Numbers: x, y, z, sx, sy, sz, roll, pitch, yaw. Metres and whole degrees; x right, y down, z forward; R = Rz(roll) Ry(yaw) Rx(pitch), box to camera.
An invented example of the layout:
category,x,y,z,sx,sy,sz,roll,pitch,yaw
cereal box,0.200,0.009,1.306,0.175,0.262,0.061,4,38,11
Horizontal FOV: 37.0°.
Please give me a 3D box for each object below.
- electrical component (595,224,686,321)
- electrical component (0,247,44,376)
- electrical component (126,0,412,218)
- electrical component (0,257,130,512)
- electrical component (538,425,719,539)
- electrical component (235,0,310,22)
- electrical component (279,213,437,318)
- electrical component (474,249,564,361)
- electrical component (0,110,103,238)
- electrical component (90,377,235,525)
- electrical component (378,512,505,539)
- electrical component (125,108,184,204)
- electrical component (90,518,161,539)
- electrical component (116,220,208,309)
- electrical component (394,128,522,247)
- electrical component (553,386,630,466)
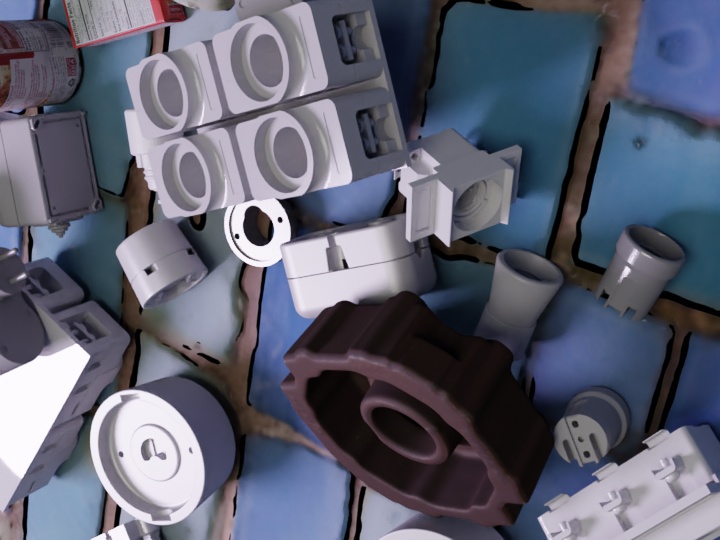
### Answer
category,x,y,z,sx,sy,sz,roll,pitch,yaw
electrical component,0.167,0.002,0.645,0.040,0.040,0.046,33,122,17
electrical component,-0.275,0.006,0.802,0.074,0.052,0.138,-23,92,30
electrical component,-0.067,-0.097,0.679,0.186,0.060,0.105,-6,101,45
electrical component,-0.275,0.093,0.891,0.105,0.060,0.186,41,118,13
electrical component,0.174,0.149,0.662,0.121,0.079,0.063,-42,60,30
electrical component,-0.042,-0.209,0.682,0.052,0.074,0.138,34,116,17
electrical component,0.000,0.000,0.724,0.095,0.054,0.059,-10,98,30
electrical component,0.098,0.025,0.687,0.044,0.044,0.065,29,119,19
electrical component,-0.248,-0.072,0.834,0.061,0.062,0.096,-3,101,28
electrical component,-0.147,0.135,0.833,0.108,0.060,0.108,7,106,26
electrical component,0.060,0.217,0.744,0.108,0.060,0.108,7,106,26
electrical component,-0.148,-0.088,0.789,0.040,0.040,0.078,-1,102,28
electrical component,-0.186,0.237,0.890,0.066,0.048,0.055,-29,81,31
electrical component,-0.149,-0.005,0.803,0.055,0.055,0.047,-37,81,30
electrical component,0.057,-0.054,0.669,0.064,0.081,0.042,46,148,42
electrical component,0.145,0.099,0.676,0.040,0.046,0.040,7,106,26
